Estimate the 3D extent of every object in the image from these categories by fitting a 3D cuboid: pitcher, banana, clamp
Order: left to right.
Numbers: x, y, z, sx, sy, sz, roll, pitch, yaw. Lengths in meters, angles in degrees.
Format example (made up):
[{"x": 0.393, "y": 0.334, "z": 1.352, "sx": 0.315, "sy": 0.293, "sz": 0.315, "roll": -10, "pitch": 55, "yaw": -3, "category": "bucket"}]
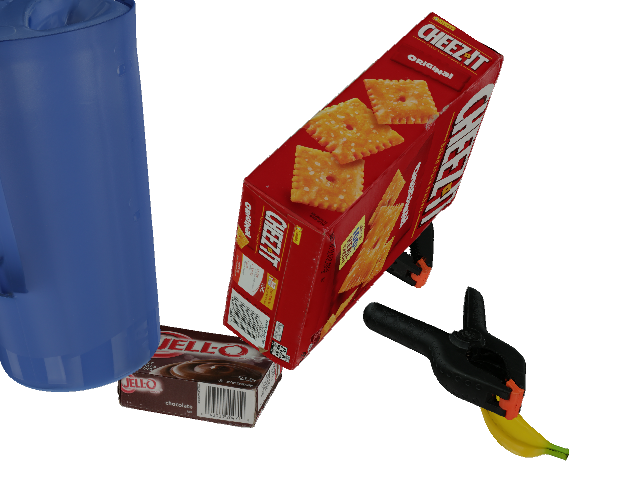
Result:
[{"x": -0.175, "y": -0.026, "z": 0.670, "sx": 0.149, "sy": 0.243, "sz": 0.145, "roll": -11, "pitch": 25, "yaw": -14, "category": "pitcher"}, {"x": 0.052, "y": -0.034, "z": 1.165, "sx": 0.164, "sy": 0.210, "sz": 0.036, "roll": -11, "pitch": -37, "yaw": -20, "category": "clamp"}, {"x": 0.129, "y": 0.091, "z": 0.925, "sx": 0.120, "sy": 0.039, "sz": 0.172, "roll": -18, "pitch": 38, "yaw": -28, "category": "clamp"}, {"x": 0.211, "y": 0.186, "z": 1.193, "sx": 0.069, "sy": 0.037, "sz": 0.198, "roll": 11, "pitch": 25, "yaw": -14, "category": "banana"}]

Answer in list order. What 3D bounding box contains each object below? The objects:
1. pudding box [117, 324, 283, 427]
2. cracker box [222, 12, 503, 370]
[{"x": -0.094, "y": 0.107, "z": 0.855, "sx": 0.113, "sy": 0.039, "sz": 0.090, "roll": 9, "pitch": 21, "yaw": 9, "category": "pudding box"}, {"x": 0.030, "y": -0.032, "z": 0.737, "sx": 0.072, "sy": 0.164, "sz": 0.213, "roll": 35, "pitch": 55, "yaw": 16, "category": "cracker box"}]
